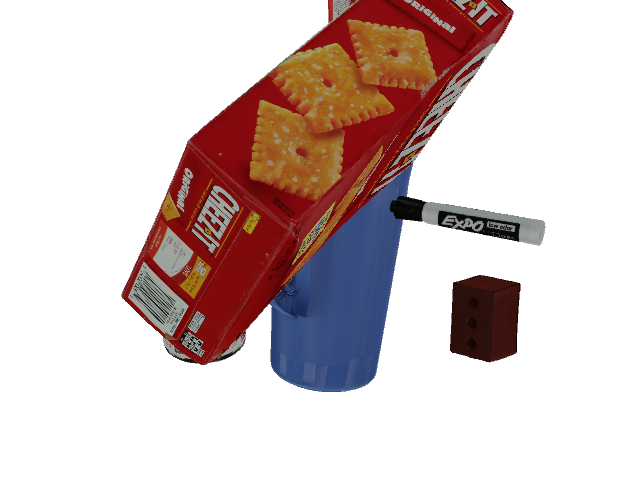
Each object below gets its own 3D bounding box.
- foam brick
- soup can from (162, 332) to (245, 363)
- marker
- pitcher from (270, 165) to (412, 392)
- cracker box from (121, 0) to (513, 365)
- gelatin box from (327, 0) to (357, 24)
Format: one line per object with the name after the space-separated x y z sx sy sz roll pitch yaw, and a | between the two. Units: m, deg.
0.171 0.080 1.107 0.053 0.078 0.051 12 17 41 | foam brick
-0.093 0.035 0.829 0.068 0.102 0.068 0 28 0 | soup can
0.110 -0.016 0.814 0.121 0.020 0.020 12 5 24 | marker
0.006 0.021 1.037 0.149 0.243 0.145 4 16 -6 | pitcher
-0.001 -0.045 0.589 0.213 0.072 0.164 -44 -6 -35 | cracker box
0.044 -0.217 0.957 0.030 0.089 0.073 33 -30 23 | gelatin box
